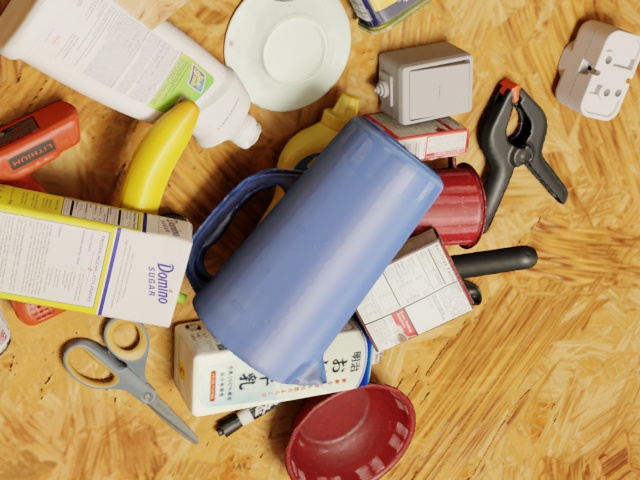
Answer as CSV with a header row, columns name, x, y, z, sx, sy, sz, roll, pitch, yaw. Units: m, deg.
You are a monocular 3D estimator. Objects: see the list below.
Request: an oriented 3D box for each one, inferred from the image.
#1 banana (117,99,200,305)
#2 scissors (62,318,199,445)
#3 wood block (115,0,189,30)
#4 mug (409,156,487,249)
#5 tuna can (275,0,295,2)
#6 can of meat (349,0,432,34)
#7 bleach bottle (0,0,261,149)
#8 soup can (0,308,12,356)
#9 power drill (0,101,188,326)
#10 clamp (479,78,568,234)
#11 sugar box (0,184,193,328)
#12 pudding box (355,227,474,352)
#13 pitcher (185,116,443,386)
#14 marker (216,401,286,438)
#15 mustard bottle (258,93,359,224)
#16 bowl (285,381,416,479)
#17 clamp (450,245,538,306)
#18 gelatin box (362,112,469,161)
name,x,y,z,sx,sy,sz,roll,pitch,yaw
banana,-0.150,-0.032,0.962,0.069,0.037,0.198,-6,117,-30
scissors,-0.175,0.143,1.113,0.201,0.016,0.096,34,98,-35
wood block,-0.093,-0.277,0.847,0.206,0.090,0.090,-34,140,18
mug,0.117,-0.046,1.120,0.081,0.093,0.117,-4,99,-19
tuna can,-0.031,-0.247,0.907,0.086,0.034,0.086,-11,119,-20
can of meat,0.066,-0.258,1.001,0.102,0.057,0.084,-35,123,-6
bleach bottle,-0.156,-0.146,0.948,0.250,0.068,0.102,32,98,-37
soup can,-0.329,0.061,0.965,0.068,0.069,0.102,-25,124,-13
power drill,-0.223,-0.028,0.978,0.184,0.057,0.187,-28,123,-15
clamp,0.206,-0.088,1.167,0.120,0.039,0.171,-30,120,-16
sugar box,-0.206,0.014,0.923,0.176,0.048,0.093,11,118,-16
pudding box,0.088,0.052,1.085,0.113,0.039,0.090,-26,109,6
pitcher,-0.007,0.001,0.998,0.149,0.145,0.243,33,99,-30
marker,-0.061,0.184,1.187,0.121,0.020,0.020,-30,124,-9
mustard bottle,0.000,-0.055,1.071,0.096,0.058,0.192,12,109,-22
bowl,0.026,0.214,1.219,0.162,0.055,0.162,-13,125,-19
clamp,0.117,0.035,1.144,0.209,0.165,0.036,5,69,-20
gelatin box,0.096,-0.107,1.082,0.089,0.073,0.030,-10,120,-22
